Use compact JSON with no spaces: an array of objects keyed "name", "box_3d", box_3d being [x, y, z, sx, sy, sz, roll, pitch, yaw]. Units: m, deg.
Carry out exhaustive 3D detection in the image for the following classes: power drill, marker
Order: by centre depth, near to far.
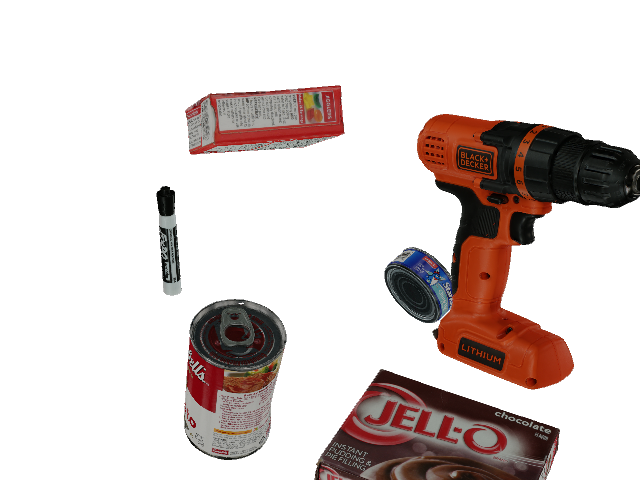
[{"name":"power drill","box_3d":[0.147,0.007,0.768,0.057,0.188,0.185,-15,22,-37]},{"name":"marker","box_3d":[-0.156,0.000,1.094,0.020,0.121,0.020,0,29,0]}]

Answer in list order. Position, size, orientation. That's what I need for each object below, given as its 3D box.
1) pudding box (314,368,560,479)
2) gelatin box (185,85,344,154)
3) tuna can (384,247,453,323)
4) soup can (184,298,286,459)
[{"name":"pudding box","box_3d":[0.065,0.124,0.591,0.114,0.039,0.089,18,35,18]},{"name":"gelatin box","box_3d":[-0.034,-0.068,0.606,0.073,0.030,0.089,-6,3,-15]},{"name":"tuna can","box_3d":[0.113,0.052,1.212,0.033,0.086,0.086,-39,19,-25]},{"name":"soup can","box_3d":[-0.064,0.102,0.776,0.068,0.102,0.068,6,40,-5]}]
